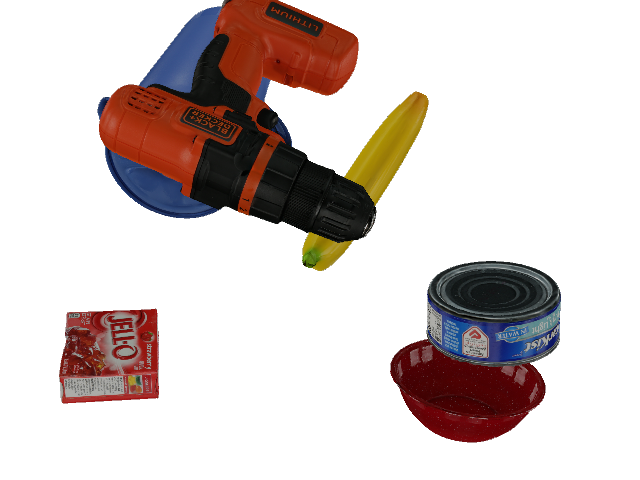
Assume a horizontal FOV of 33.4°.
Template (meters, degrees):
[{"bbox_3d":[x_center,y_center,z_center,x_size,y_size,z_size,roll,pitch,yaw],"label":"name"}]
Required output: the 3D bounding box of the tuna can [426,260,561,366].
[{"bbox_3d":[0.111,0.045,0.686,0.086,0.034,0.086,-3,24,1],"label":"tuna can"}]

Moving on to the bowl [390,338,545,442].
[{"bbox_3d":[0.151,0.163,1.119,0.162,0.055,0.162,4,24,-2],"label":"bowl"}]

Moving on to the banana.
[{"bbox_3d":[0.036,-0.043,0.925,0.037,0.197,0.070,36,-23,-9],"label":"banana"}]

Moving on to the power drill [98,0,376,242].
[{"bbox_3d":[-0.033,-0.088,0.723,0.184,0.057,0.187,24,41,0],"label":"power drill"}]

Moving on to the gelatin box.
[{"bbox_3d":[-0.163,0.088,0.832,0.073,0.030,0.089,-2,30,-7],"label":"gelatin box"}]

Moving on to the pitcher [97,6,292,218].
[{"bbox_3d":[-0.109,-0.135,1.074,0.145,0.149,0.242,-8,33,16],"label":"pitcher"}]
